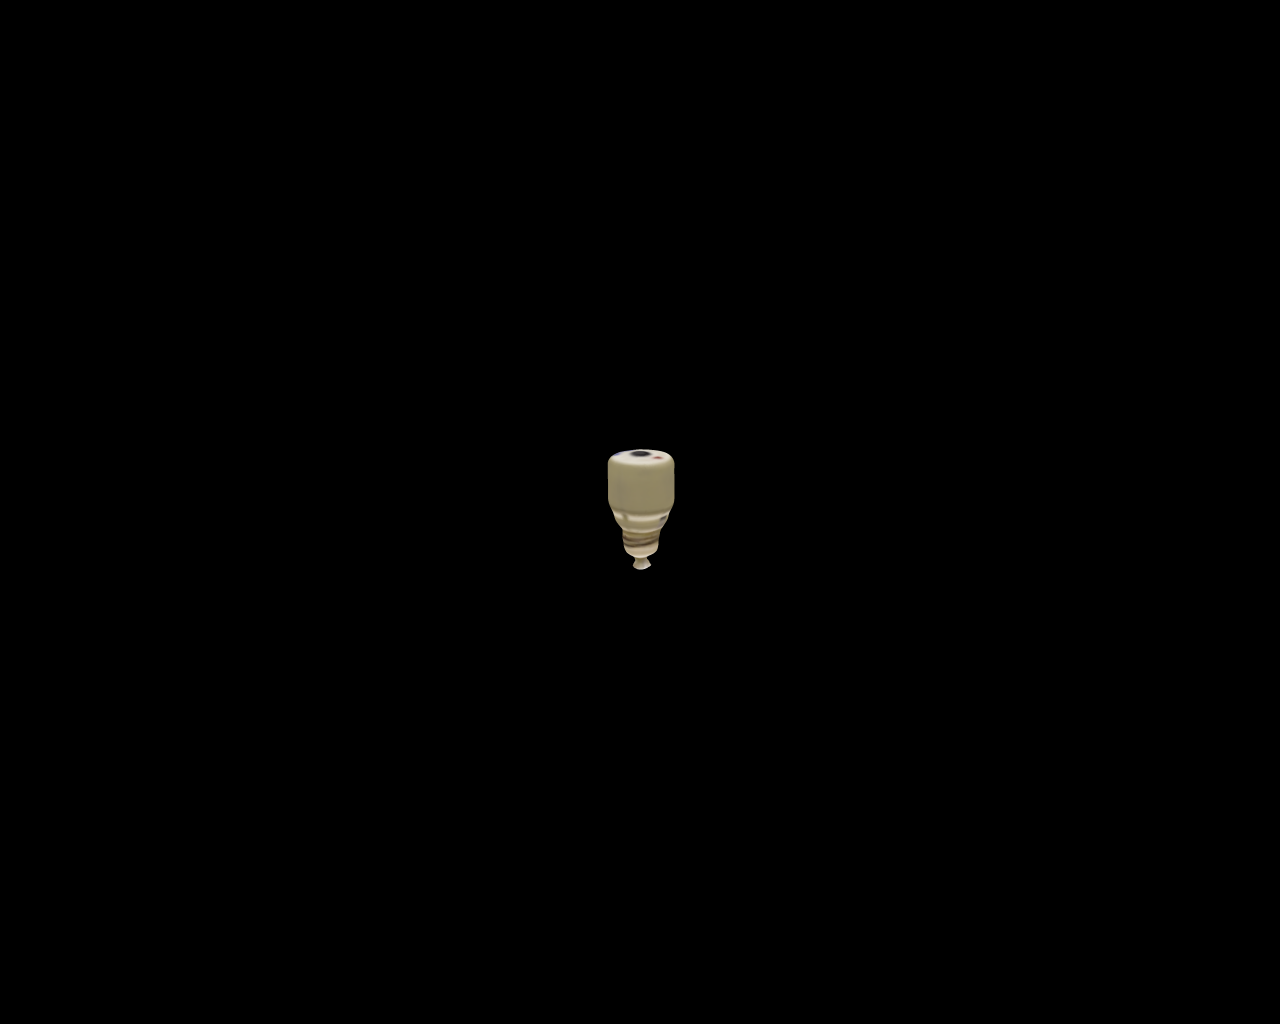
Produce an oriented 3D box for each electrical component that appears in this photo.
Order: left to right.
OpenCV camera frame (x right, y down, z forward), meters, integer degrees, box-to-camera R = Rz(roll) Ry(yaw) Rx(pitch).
[{"bbox_3d":[0.001,-0.003,0.650,0.040,0.078,0.040,0,18,0],"label":"electrical component"}]
